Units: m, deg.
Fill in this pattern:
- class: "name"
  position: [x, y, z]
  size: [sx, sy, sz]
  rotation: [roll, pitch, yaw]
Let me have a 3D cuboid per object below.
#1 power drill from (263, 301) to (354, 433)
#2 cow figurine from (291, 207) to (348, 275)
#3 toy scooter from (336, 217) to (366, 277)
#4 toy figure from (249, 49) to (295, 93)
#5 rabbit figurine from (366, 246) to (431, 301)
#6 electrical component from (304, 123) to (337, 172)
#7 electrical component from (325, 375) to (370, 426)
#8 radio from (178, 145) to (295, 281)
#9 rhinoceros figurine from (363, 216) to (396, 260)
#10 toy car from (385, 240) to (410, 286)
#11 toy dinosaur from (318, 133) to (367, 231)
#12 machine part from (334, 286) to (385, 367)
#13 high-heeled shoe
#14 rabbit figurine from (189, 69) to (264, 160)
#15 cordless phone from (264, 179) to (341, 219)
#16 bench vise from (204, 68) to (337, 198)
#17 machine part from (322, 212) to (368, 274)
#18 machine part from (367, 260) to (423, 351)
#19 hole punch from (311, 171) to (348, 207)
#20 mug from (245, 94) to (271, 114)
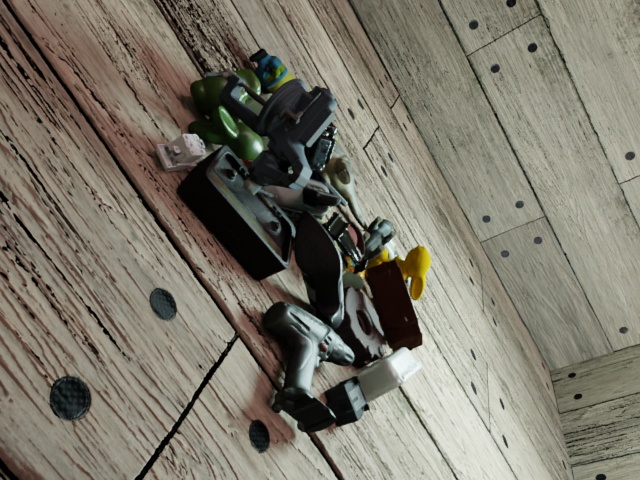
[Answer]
- class: "power drill"
  position: [-0.010, 0.225, 0.947]
  size: [0.231, 0.086, 0.207]
  rotation: [45, 34, -29]
- class: "cow figurine"
  position: [-0.002, -0.004, 1.191]
  size: [0.195, 0.085, 0.127]
  rotation: [61, 30, 0]
- class: "toy scooter"
  position: [0.067, 0.004, 1.322]
  size: [0.183, 0.075, 0.135]
  rotation: [55, 29, -44]
- class: "toy figure"
  position: [-0.104, -0.406, 1.376]
  size: [0.180, 0.089, 0.082]
  rotation: [53, 31, -30]
- class: "rabbit figurine"
  position: [0.227, 0.087, 1.459]
  size: [0.162, 0.173, 0.122]
  rotation: [58, 20, -2]
- class: "electrical component"
  position: [-0.013, -0.225, 1.243]
  size: [0.058, 0.114, 0.134]
  rotation: [6, 24, -24]
- class: "electrical component"
  position: [0.045, 0.309, 1.019]
  size: [0.119, 0.048, 0.075]
  rotation: [6, 61, -64]
- class: "radio"
  position: [-0.140, -0.049, 0.968]
  size: [0.229, 0.073, 0.131]
  rotation: [52, 27, -26]
- class: "rhinoceros figurine"
  position: [0.149, -0.002, 1.468]
  size: [0.073, 0.112, 0.190]
  rotation: [39, 39, 2]
- class: "toy car"
  position: [0.222, 0.059, 1.616]
  size: [0.201, 0.056, 0.073]
  rotation: [50, 27, -27]
- class: "toy dinosaur"
  position: [0.038, -0.192, 1.438]
  size: [0.199, 0.105, 0.470]
  rotation: [-76, 145, -62]
- class: "machine part"
  position: [0.083, 0.190, 1.205]
  size: [0.179, 0.056, 0.179]
  rotation: [46, 28, -34]
- class: "high-heeled shoe"
  position: [0.000, 0.063, 1.071]
  size: [0.145, 0.086, 0.248]
  rotation: [-130, -150, -88]
- class: "rabbit figurine"
  position: [-0.168, -0.234, 1.036]
  size: [0.159, 0.121, 0.170]
  rotation: [-20, 82, -59]
- class: "cordless phone"
  position: [-0.041, -0.085, 1.041]
  size: [0.146, 0.088, 0.184]
  rotation: [13, 2, -15]
- class: "bench vise"
  position: [-0.095, -0.202, 0.936]
  size: [0.241, 0.223, 0.129]
  rotation: [42, 19, 11]
- class: "machine part"
  position: [0.057, 0.008, 1.161]
  size: [0.138, 0.039, 0.084]
  rotation: [58, 27, -11]
- class: "machine part"
  position: [0.181, 0.166, 1.317]
  size: [0.200, 0.087, 0.201]
  rotation: [64, 10, -66]
- class: "hole punch"
  position: [-0.010, -0.106, 1.295]
  size: [0.142, 0.092, 0.116]
  rotation: [40, 7, -32]
- class: "mug"
  position: [-0.130, -0.269, 1.165]
  size: [0.080, 0.107, 0.109]
  rotation: [65, 26, -1]
